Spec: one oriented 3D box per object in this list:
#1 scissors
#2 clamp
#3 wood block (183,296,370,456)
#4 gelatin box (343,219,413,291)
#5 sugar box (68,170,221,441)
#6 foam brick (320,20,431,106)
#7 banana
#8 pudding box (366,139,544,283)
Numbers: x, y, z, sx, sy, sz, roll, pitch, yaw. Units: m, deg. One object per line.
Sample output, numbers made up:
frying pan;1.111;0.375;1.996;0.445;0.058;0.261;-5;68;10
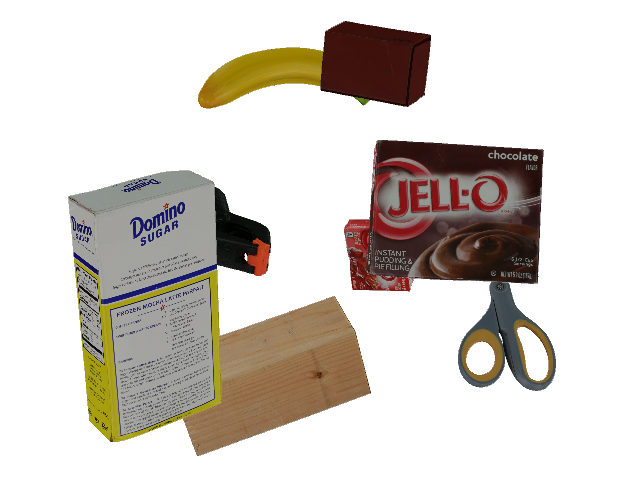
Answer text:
scissors;0.154;0.058;1.008;0.096;0.202;0.016;-18;-33;-6
clamp;-0.095;-0.013;0.964;0.172;0.039;0.120;26;32;36
wood block;-0.060;0.151;1.200;0.206;0.091;0.090;-19;27;-7
gelatin box;0.071;0.018;1.291;0.073;0.089;0.030;1;30;17
sugar box;-0.119;0.045;0.738;0.093;0.176;0.048;-17;28;-35
foam brick;0.045;-0.146;0.876;0.078;0.051;0.052;14;24;19
banana;-0.042;-0.170;1.105;0.197;0.070;0.037;-7;-41;-28
pudding box;0.090;-0.018;0.714;0.113;0.090;0.039;3;-3;0
